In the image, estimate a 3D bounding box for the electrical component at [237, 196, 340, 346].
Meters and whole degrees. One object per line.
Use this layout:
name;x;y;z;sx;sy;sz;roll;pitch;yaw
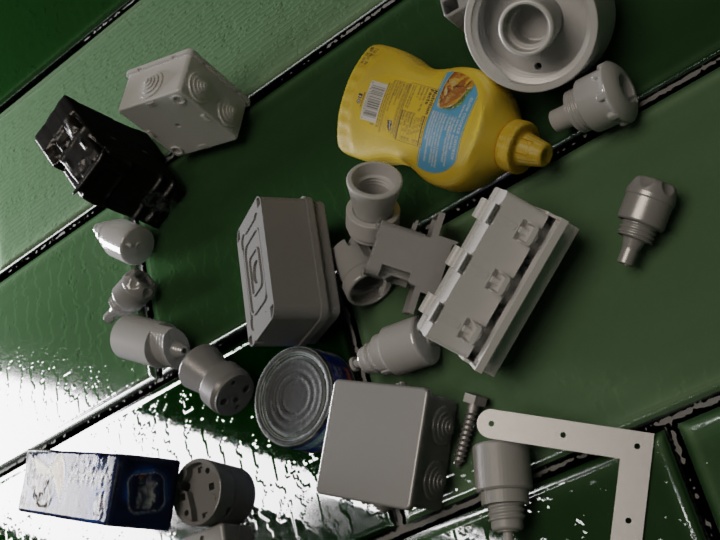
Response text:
electrical component;-0.061;0.002;0.896;0.078;0.057;0.113;129;137;-56

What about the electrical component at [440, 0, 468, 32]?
electrical component;0.114;-0.258;0.865;0.109;0.056;0.108;-25;61;29

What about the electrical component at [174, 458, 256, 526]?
electrical component;-0.121;0.189;0.906;0.055;0.047;0.055;-13;68;34

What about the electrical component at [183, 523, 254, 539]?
electrical component;-0.123;0.251;0.868;0.047;0.076;0.083;-27;61;28

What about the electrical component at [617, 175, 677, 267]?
electrical component;0.194;-0.032;0.744;0.035;0.035;0.061;22;92;40

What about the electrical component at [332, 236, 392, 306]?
electrical component;0.000;0.000;0.880;0.040;0.040;0.046;-44;49;18

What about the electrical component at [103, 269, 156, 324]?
electrical component;-0.228;0.029;1.048;0.061;0.035;0.035;-44;54;20

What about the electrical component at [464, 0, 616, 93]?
electrical component;0.129;-0.183;0.792;0.108;0.060;0.108;9;114;20

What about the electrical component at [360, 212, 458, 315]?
electrical component;0.037;-0.009;0.832;0.064;0.042;0.081;19;85;-3

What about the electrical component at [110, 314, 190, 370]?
electrical component;-0.190;0.068;1.000;0.081;0.043;0.043;10;82;39

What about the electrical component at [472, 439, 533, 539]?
electrical component;0.101;0.153;0.751;0.040;0.040;0.078;-16;66;33

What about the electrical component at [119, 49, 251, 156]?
electrical component;-0.168;-0.156;1.022;0.100;0.100;0.048;-10;57;35

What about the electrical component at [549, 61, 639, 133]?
electrical component;0.169;-0.120;0.787;0.062;0.048;0.048;-23;62;38

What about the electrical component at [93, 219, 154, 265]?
electrical component;-0.240;-0.032;1.073;0.078;0.040;0.040;21;88;40

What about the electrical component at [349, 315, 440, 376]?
electrical component;0.026;0.063;0.838;0.078;0.040;0.040;-22;63;31

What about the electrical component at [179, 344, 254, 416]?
electrical component;-0.125;0.096;0.941;0.055;0.045;0.045;32;96;39

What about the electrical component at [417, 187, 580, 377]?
electrical component;0.096;0.006;0.780;0.121;0.063;0.078;-61;10;5

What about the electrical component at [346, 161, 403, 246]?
electrical component;0.011;-0.053;0.865;0.045;0.055;0.045;1;46;-1

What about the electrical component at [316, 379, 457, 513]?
electrical component;0.022;0.133;0.813;0.100;0.048;0.099;1;76;38
